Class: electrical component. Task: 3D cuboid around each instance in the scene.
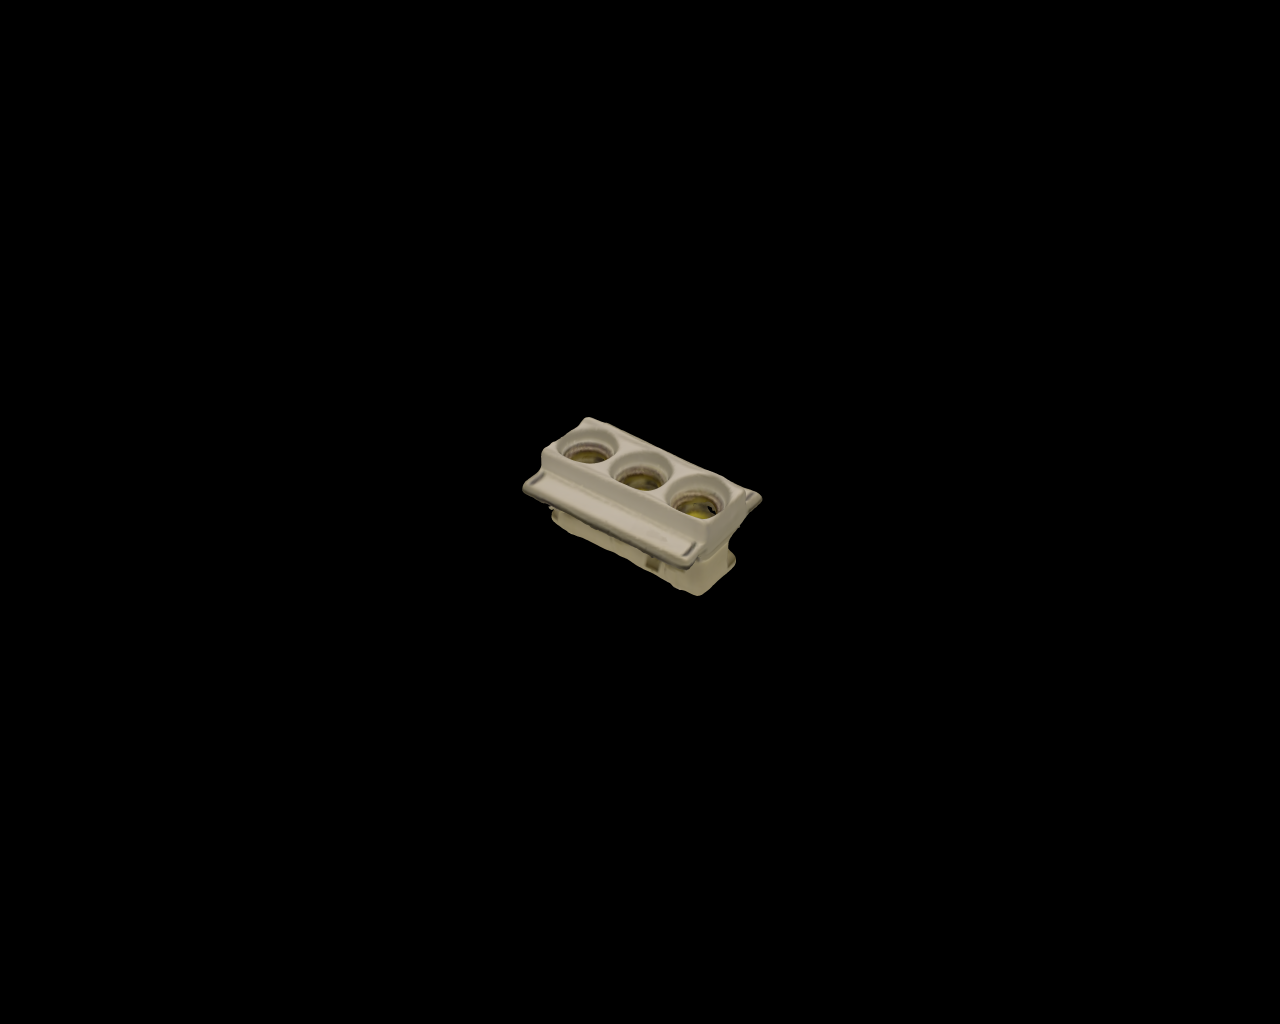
[{"bbox_3d":[0.001,-0.003,0.650,0.121,0.063,0.079,26,46,28],"label":"electrical component"}]
